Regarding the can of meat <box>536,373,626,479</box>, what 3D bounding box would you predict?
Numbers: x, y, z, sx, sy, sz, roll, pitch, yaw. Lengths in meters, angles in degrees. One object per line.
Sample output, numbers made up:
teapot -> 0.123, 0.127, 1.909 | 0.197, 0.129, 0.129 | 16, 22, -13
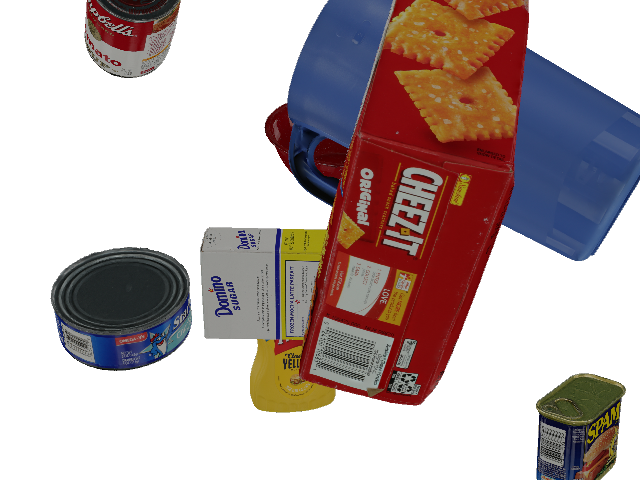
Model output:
can of meat -> 0.251, 0.189, 1.037 | 0.058, 0.084, 0.101 | 14, 24, 37

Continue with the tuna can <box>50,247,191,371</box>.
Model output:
tuna can -> -0.124, 0.042, 0.672 | 0.086, 0.034, 0.086 | 0, 36, 0

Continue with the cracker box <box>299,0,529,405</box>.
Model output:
cracker box -> 0.054, -0.050, 0.535 | 0.072, 0.164, 0.213 | 15, 45, 2

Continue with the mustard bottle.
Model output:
mustard bottle -> -0.029, 0.094, 1.184 | 0.096, 0.192, 0.058 | -2, 20, -11

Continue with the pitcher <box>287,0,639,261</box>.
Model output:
pitcher -> 0.102, -0.078, 0.755 | 0.243, 0.149, 0.144 | 31, 51, 12

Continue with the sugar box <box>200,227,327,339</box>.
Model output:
sugar box -> -0.010, 0.037, 0.898 | 0.176, 0.093, 0.048 | 3, 32, 2

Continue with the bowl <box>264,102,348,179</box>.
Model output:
bowl -> 0.023, -0.091, 1.085 | 0.162, 0.055, 0.162 | 2, 32, -1

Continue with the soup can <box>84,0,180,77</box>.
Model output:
soup can -> -0.141, -0.172, 0.797 | 0.068, 0.068, 0.102 | 0, -15, -14
